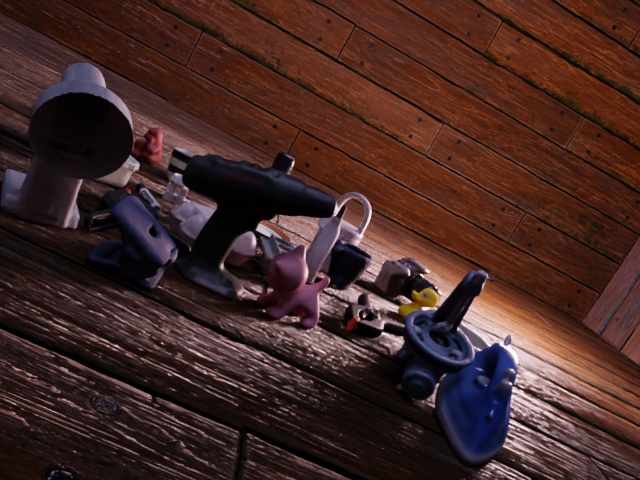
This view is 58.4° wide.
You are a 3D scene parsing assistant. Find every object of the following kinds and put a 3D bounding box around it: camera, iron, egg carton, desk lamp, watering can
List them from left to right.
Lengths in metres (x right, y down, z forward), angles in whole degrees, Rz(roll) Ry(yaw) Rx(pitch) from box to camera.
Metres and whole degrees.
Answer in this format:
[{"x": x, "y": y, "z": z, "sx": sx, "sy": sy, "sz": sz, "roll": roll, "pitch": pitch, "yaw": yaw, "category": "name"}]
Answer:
[{"x": -0.340, "y": -0.126, "z": 0.763, "sx": 0.118, "sy": 0.213, "sz": 0.202, "roll": 21, "pitch": 13, "yaw": -36, "category": "desk lamp"}, {"x": -0.187, "y": -0.010, "z": 1.007, "sx": 0.151, "sy": 0.069, "sz": 0.107, "roll": 19, "pitch": 14, "yaw": -42, "category": "egg carton"}, {"x": 0.048, "y": -0.019, "z": 1.324, "sx": 0.101, "sy": 0.194, "sz": 0.173, "roll": 30, "pitch": 10, "yaw": 4, "category": "watering can"}, {"x": 0.237, "y": 0.110, "z": 1.464, "sx": 0.136, "sy": 0.101, "sz": 0.144, "roll": 37, "pitch": 13, "yaw": 37, "category": "camera"}, {"x": 0.255, "y": 0.225, "z": 0.855, "sx": 0.118, "sy": 0.141, "sz": 0.259, "roll": 31, "pitch": 11, "yaw": 10, "category": "iron"}]

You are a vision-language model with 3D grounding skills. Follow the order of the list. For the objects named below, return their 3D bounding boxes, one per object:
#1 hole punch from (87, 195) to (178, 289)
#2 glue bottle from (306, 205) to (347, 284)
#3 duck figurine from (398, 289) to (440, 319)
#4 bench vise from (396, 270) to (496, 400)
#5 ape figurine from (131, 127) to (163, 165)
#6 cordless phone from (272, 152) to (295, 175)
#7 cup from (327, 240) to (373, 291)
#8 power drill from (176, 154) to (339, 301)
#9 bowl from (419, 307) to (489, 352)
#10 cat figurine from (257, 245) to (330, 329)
[{"x": -0.238, "y": 0.000, "z": 0.768, "sx": 0.101, "sy": 0.091, "sz": 0.108, "roll": 27, "pitch": 11, "yaw": -11, "category": "hole punch"}, {"x": 0.011, "y": 0.004, "z": 1.175, "sx": 0.037, "sy": 0.173, "sz": 0.078, "roll": 29, "pitch": 10, "yaw": 2, "category": "glue bottle"}, {"x": 0.240, "y": 0.155, "z": 1.304, "sx": 0.105, "sy": 0.086, "sz": 0.077, "roll": 27, "pitch": 11, "yaw": -9, "category": "duck figurine"}, {"x": 0.192, "y": 0.130, "z": 0.927, "sx": 0.122, "sy": 0.219, "sz": 0.207, "roll": 27, "pitch": 11, "yaw": -12, "category": "bench vise"}, {"x": -0.417, "y": -0.235, "z": 1.408, "sx": 0.076, "sy": 0.092, "sz": 0.077, "roll": 23, "pitch": 12, "yaw": -30, "category": "ape figurine"}, {"x": -0.154, "y": -0.155, "z": 1.464, "sx": 0.147, "sy": 0.185, "sz": 0.094, "roll": 30, "pitch": 10, "yaw": 4, "category": "cordless phone"}, {"x": 0.048, "y": 0.058, "z": 1.233, "sx": 0.091, "sy": 0.095, "sz": 0.118, "roll": 36, "pitch": 13, "yaw": 35, "category": "cup"}, {"x": -0.115, "y": -0.021, "z": 0.867, "sx": 0.230, "sy": 0.208, "sz": 0.075, "roll": 27, "pitch": 11, "yaw": -11, "category": "power drill"}, {"x": 0.251, "y": 0.205, "z": 1.124, "sx": 0.167, "sy": 0.074, "sz": 0.167, "roll": 28, "pitch": 11, "yaw": -5, "category": "bowl"}, {"x": -0.039, "y": 0.067, "z": 0.901, "sx": 0.128, "sy": 0.117, "sz": 0.067, "roll": 21, "pitch": 13, "yaw": -37, "category": "cat figurine"}]
